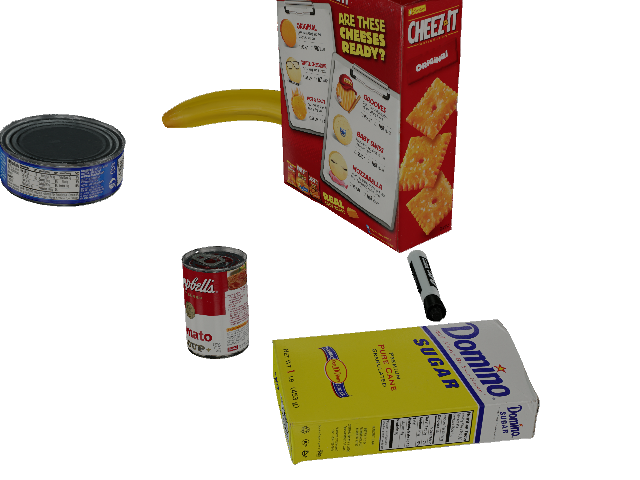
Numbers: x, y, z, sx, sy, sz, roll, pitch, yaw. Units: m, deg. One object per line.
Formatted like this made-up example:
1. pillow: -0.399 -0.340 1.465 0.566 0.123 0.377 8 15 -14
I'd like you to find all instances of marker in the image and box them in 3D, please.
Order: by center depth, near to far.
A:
1. marker: 0.100 0.042 1.004 0.020 0.020 0.121 0 24 -4

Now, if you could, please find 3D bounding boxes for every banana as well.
1. banana: -0.083 -0.148 1.230 0.198 0.037 0.069 8 41 16

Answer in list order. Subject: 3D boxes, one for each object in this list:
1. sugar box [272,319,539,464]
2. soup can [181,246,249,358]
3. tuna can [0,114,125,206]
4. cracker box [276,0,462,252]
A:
1. sugar box: 0.058 0.105 0.767 0.176 0.048 0.093 -7 36 -7
2. soup can: -0.110 0.065 1.124 0.068 0.102 0.068 0 20 0
3. tuna can: -0.180 -0.057 0.746 0.086 0.034 0.086 6 28 -4
4. cracker box: 0.039 -0.121 0.897 0.072 0.214 0.164 -22 37 -31
